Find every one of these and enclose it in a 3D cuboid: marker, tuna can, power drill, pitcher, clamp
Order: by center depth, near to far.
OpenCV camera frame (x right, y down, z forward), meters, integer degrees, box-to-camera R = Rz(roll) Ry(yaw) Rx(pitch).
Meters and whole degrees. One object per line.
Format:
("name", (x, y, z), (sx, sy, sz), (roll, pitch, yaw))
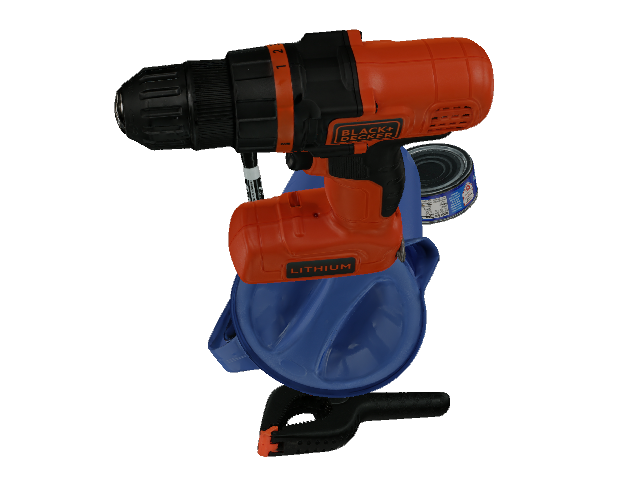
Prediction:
("power drill", (-0.012, -0.039, 0.577), (0.184, 0.057, 0.188), (-4, -25, -7))
("pitcher", (0.009, 0.006, 0.820), (0.149, 0.145, 0.242), (12, 26, 2))
("tuna can", (0.101, -0.054, 0.986), (0.086, 0.034, 0.086), (-10, 37, 7))
("clamp", (0.021, 0.165, 1.066), (0.165, 0.036, 0.209), (22, 30, 27))
("marker", (-0.072, -0.053, 1.169), (0.020, 0.121, 0.020), (-6, 29, 3))
